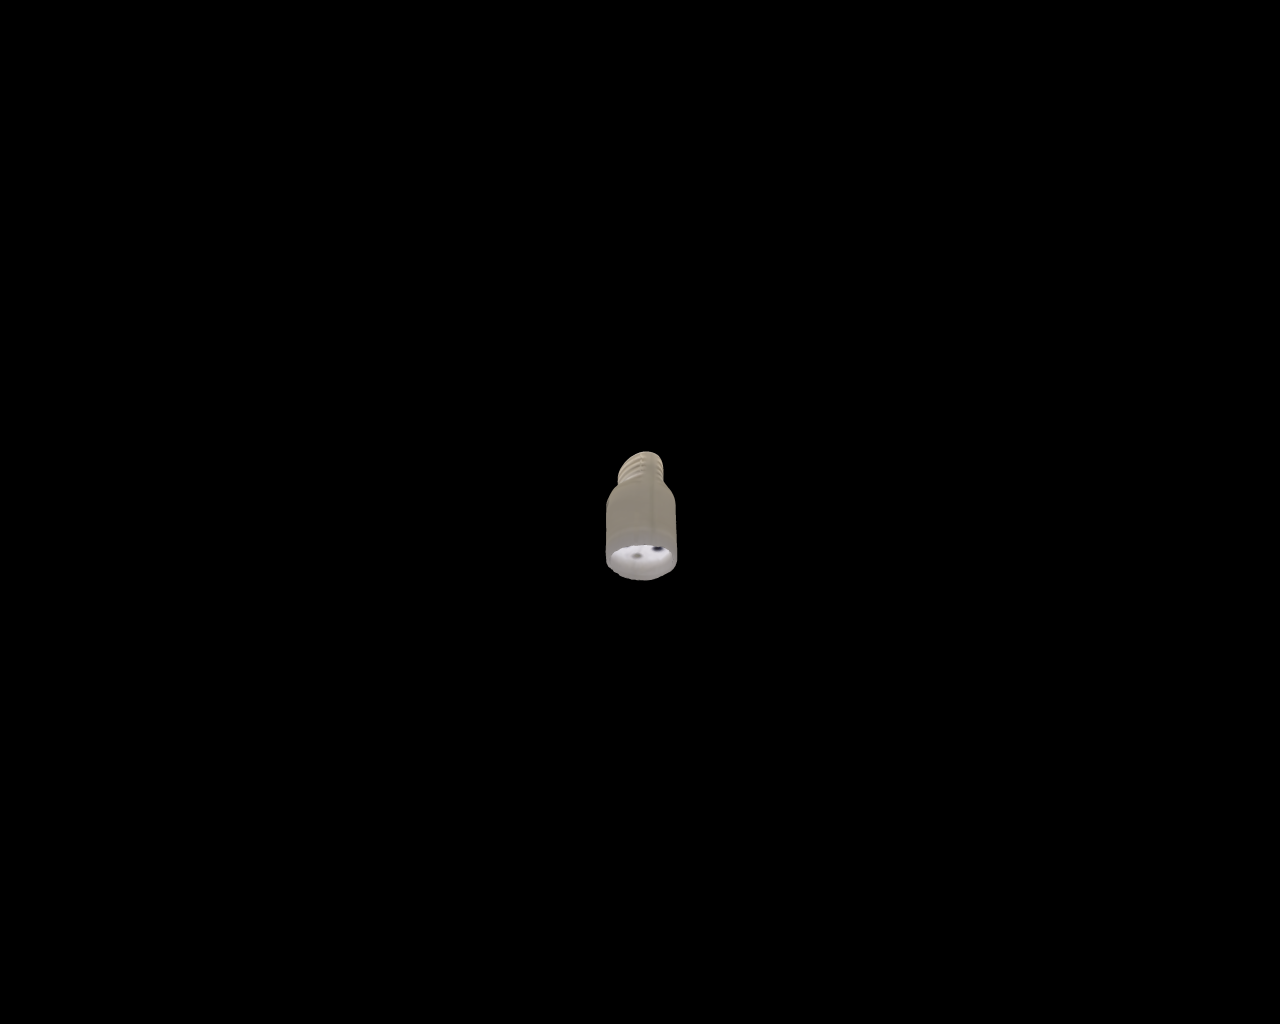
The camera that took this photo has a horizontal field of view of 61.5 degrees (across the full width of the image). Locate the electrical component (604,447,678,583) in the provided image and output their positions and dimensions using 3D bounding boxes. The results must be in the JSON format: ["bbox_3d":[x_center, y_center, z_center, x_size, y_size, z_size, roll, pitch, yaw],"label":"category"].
[{"bbox_3d":[0.001,-0.003,0.650,0.043,0.081,0.043,0,-34,0],"label":"electrical component"}]
